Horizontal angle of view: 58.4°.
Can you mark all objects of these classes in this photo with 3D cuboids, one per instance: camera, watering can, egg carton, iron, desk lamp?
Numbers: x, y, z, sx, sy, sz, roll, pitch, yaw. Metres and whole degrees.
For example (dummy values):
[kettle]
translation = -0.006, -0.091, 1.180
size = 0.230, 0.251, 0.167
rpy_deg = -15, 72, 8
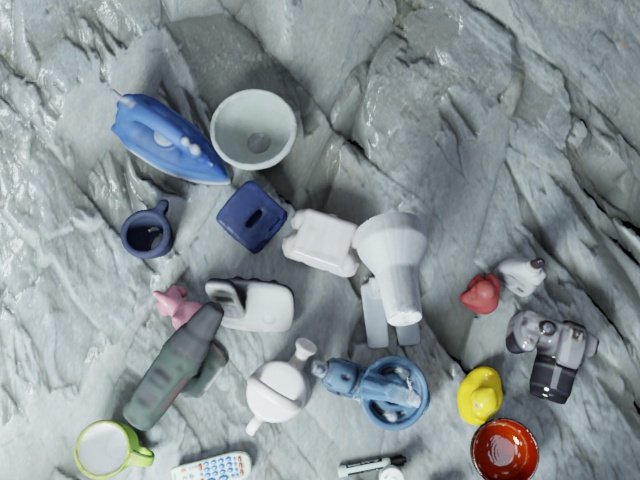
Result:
[camera]
translation = 0.398, 0.206, 0.996
size = 0.143, 0.101, 0.137
rpy_deg = 18, 78, 6
[watering can]
translation = -0.068, 0.244, 0.952
size = 0.101, 0.194, 0.173
rpy_deg = 11, 77, 5
[egg carton]
translation = 0.010, 0.004, 1.072
size = 0.150, 0.069, 0.107
rpy_deg = 18, 78, 6
[iron]
translation = -0.285, -0.198, 1.092
size = 0.258, 0.141, 0.119
rpy_deg = 32, 80, 9
[desk lamp]
translation = 0.128, 0.074, 0.977
size = 0.118, 0.213, 0.203
rpy_deg = -6, 76, 0

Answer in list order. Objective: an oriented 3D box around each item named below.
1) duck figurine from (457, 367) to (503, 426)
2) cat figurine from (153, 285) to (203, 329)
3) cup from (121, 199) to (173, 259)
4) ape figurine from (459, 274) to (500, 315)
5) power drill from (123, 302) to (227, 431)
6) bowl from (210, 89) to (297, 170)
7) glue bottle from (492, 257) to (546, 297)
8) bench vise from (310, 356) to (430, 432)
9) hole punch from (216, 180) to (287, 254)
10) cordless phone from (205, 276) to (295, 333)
[duck figurine]
translation = 0.284, 0.271, 0.991
size = 0.077, 0.086, 0.105
rpy_deg = 22, 78, 7
[cat figurine]
translation = -0.246, 0.130, 1.024
size = 0.127, 0.118, 0.067
rpy_deg = 36, 80, 10
[cup]
translation = -0.307, -0.014, 1.072
size = 0.091, 0.095, 0.118
rpy_deg = 23, 78, 7
[ape figurine]
translation = 0.293, 0.095, 1.030
size = 0.078, 0.092, 0.076
rpy_deg = -16, 76, -2
[power drill]
translation = -0.223, 0.208, 0.958
size = 0.075, 0.208, 0.230
rpy_deg = 35, 80, 10
[bowl]
translation = -0.126, -0.205, 1.123
size = 0.167, 0.075, 0.167
rpy_deg = 0, 76, 2
[glue bottle]
translation = 0.357, 0.055, 0.996
size = 0.078, 0.173, 0.037
rpy_deg = 39, 81, 10
[bench vise]
translation = 0.085, 0.250, 0.933
size = 0.207, 0.220, 0.121
rpy_deg = -1, 76, 2
[hole punch]
translation = -0.125, -0.043, 1.076
size = 0.101, 0.091, 0.109
rpy_deg = 38, 81, 10
[cordless phone]
translation = -0.120, 0.105, 0.992
size = 0.147, 0.185, 0.094
rpy_deg = 2, 76, 2
